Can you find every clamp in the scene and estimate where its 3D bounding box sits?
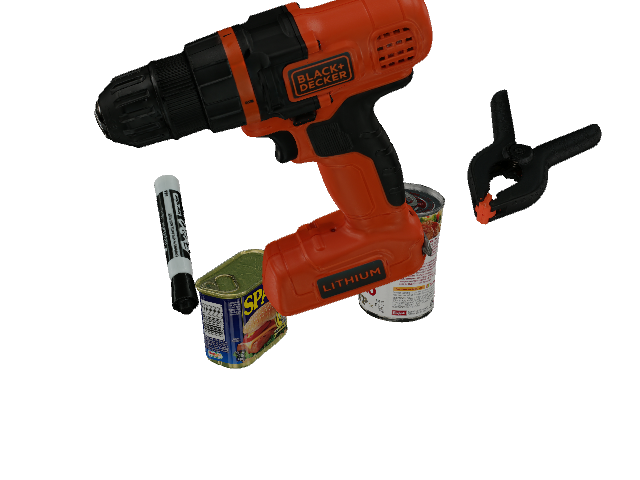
[{"bbox_3d":[0.194,-0.088,1.087,0.120,0.039,0.171,29,55,30],"label":"clamp"}]

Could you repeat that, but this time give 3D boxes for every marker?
[{"bbox_3d":[-0.105,0.003,0.778,0.020,0.121,0.020,-9,-37,-7],"label":"marker"}]

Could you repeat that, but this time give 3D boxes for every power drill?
[{"bbox_3d":[-0.017,-0.042,0.611,0.184,0.187,0.057,-17,43,-2],"label":"power drill"}]

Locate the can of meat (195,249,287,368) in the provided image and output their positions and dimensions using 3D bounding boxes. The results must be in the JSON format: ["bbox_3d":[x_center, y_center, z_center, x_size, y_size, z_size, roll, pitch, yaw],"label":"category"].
[{"bbox_3d":[-0.075,0.068,1.062,0.058,0.084,0.101,12,27,29],"label":"can of meat"}]

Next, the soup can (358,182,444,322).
[{"bbox_3d":[0.068,0.010,0.910,0.068,0.102,0.068,2,26,-1],"label":"soup can"}]
